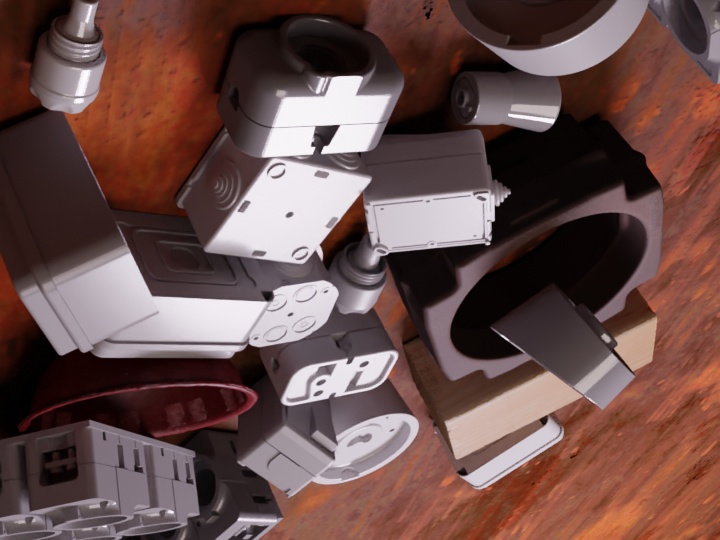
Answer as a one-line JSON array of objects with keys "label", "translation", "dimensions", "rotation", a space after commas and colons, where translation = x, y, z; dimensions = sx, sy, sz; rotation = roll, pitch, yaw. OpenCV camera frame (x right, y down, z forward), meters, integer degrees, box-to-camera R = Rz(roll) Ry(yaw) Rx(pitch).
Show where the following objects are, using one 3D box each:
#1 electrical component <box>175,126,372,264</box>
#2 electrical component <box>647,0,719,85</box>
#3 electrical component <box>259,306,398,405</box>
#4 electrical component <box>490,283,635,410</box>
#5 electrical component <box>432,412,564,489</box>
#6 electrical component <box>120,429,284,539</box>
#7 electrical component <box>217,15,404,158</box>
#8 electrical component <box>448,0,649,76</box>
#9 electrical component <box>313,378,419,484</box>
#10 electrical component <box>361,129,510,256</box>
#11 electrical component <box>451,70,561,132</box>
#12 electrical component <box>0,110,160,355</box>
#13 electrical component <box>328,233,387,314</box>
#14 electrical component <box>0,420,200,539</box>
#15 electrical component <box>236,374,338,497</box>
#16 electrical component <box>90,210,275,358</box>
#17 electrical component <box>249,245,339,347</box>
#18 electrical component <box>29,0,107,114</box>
[{"label": "electrical component", "translation": [-0.053, -0.051, 0.675], "dimensions": [0.100, 0.048, 0.099], "rotation": [7, 133, -44]}, {"label": "electrical component", "translation": [0.193, -0.202, 0.596], "dimensions": [0.060, 0.105, 0.186], "rotation": [-27, 148, -2]}, {"label": "electrical component", "translation": [-0.027, 0.062, 0.844], "dimensions": [0.095, 0.059, 0.053], "rotation": [-8, 143, -30]}, {"label": "electrical component", "translation": [0.150, 0.059, 0.785], "dimensions": [0.064, 0.099, 0.099], "rotation": [-42, 146, 9]}, {"label": "electrical component", "translation": [0.142, 0.162, 1.101], "dimensions": [0.113, 0.078, 0.057], "rotation": [-35, 145, 10]}, {"label": "electrical component", "translation": [-0.152, 0.219, 0.943], "dimensions": [0.150, 0.089, 0.062], "rotation": [-43, 145, 22]}, {"label": "electrical component", "translation": [-0.027, -0.105, 0.613], "dimensions": [0.095, 0.053, 0.059], "rotation": [-7, 142, -31]}, {"label": "electrical component", "translation": [0.108, -0.160, 0.594], "dimensions": [0.108, 0.108, 0.060], "rotation": [-38, 153, 15]}, {"label": "electrical component", "translation": [-0.009, 0.136, 0.963], "dimensions": [0.108, 0.060, 0.108], "rotation": [-20, 147, -14]}, {"label": "electrical component", "translation": [0.051, -0.055, 0.716], "dimensions": [0.096, 0.061, 0.061], "rotation": [-6, 147, 4]}, {"label": "electrical component", "translation": [0.094, -0.113, 0.709], "dimensions": [0.065, 0.044, 0.044], "rotation": [-4, 141, -26]}, {"label": "electrical component", "translation": [-0.160, -0.021, 0.575], "dimensions": [0.057, 0.113, 0.078], "rotation": [-26, 148, -10]}, {"label": "electrical component", "translation": [0.000, 0.000, 0.793], "dimensions": [0.043, 0.043, 0.062], "rotation": [-6, 141, -31]}, {"label": "electrical component", "translation": [-0.202, 0.163, 0.791], "dimensions": [0.105, 0.060, 0.186], "rotation": [-14, 162, 10]}, {"label": "electrical component", "translation": [-0.059, 0.124, 0.883], "dimensions": [0.061, 0.096, 0.062], "rotation": [-40, 117, 18]}, {"label": "electrical component", "translation": [-0.122, 0.011, 0.682], "dimensions": [0.113, 0.078, 0.057], "rotation": [5, 132, -41]}, {"label": "electrical component", "translation": [-0.058, 0.012, 0.758], "dimensions": [0.080, 0.051, 0.080], "rotation": [-20, 147, -13]}, {"label": "electrical component", "translation": [-0.143, -0.110, 0.535], "dimensions": [0.035, 0.035, 0.061], "rotation": [-3, 138, -34]}]
